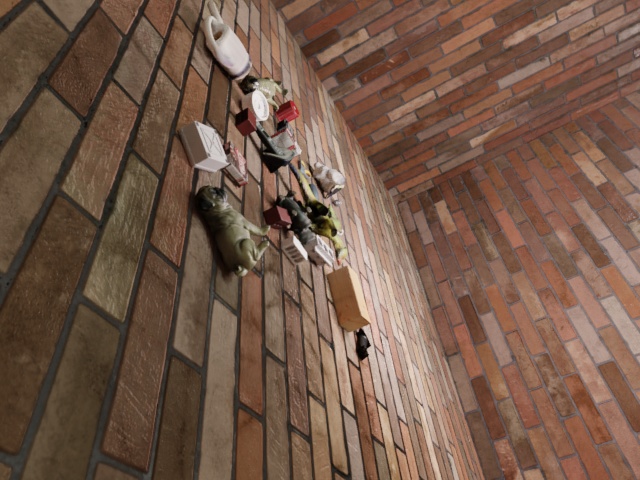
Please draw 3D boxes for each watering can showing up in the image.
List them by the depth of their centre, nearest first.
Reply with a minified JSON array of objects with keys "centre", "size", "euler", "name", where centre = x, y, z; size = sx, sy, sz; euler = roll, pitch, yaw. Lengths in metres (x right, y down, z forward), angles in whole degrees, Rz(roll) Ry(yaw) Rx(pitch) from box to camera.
[{"centre":[-0.337,-0.710,1.840],"size":[0.220,0.103,0.356],"euler":[50,21,-42],"name":"watering can"}]

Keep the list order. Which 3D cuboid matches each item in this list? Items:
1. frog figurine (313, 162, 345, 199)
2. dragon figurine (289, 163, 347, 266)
[{"centre":[0.034,-0.287,2.348],"size":[0.161,0.123,0.135],"euler":[59,-19,12],"name":"frog figurine"},{"centre":[0.006,-0.098,1.954],"size":[0.414,0.121,0.242],"euler":[69,16,11],"name":"dragon figurine"}]
